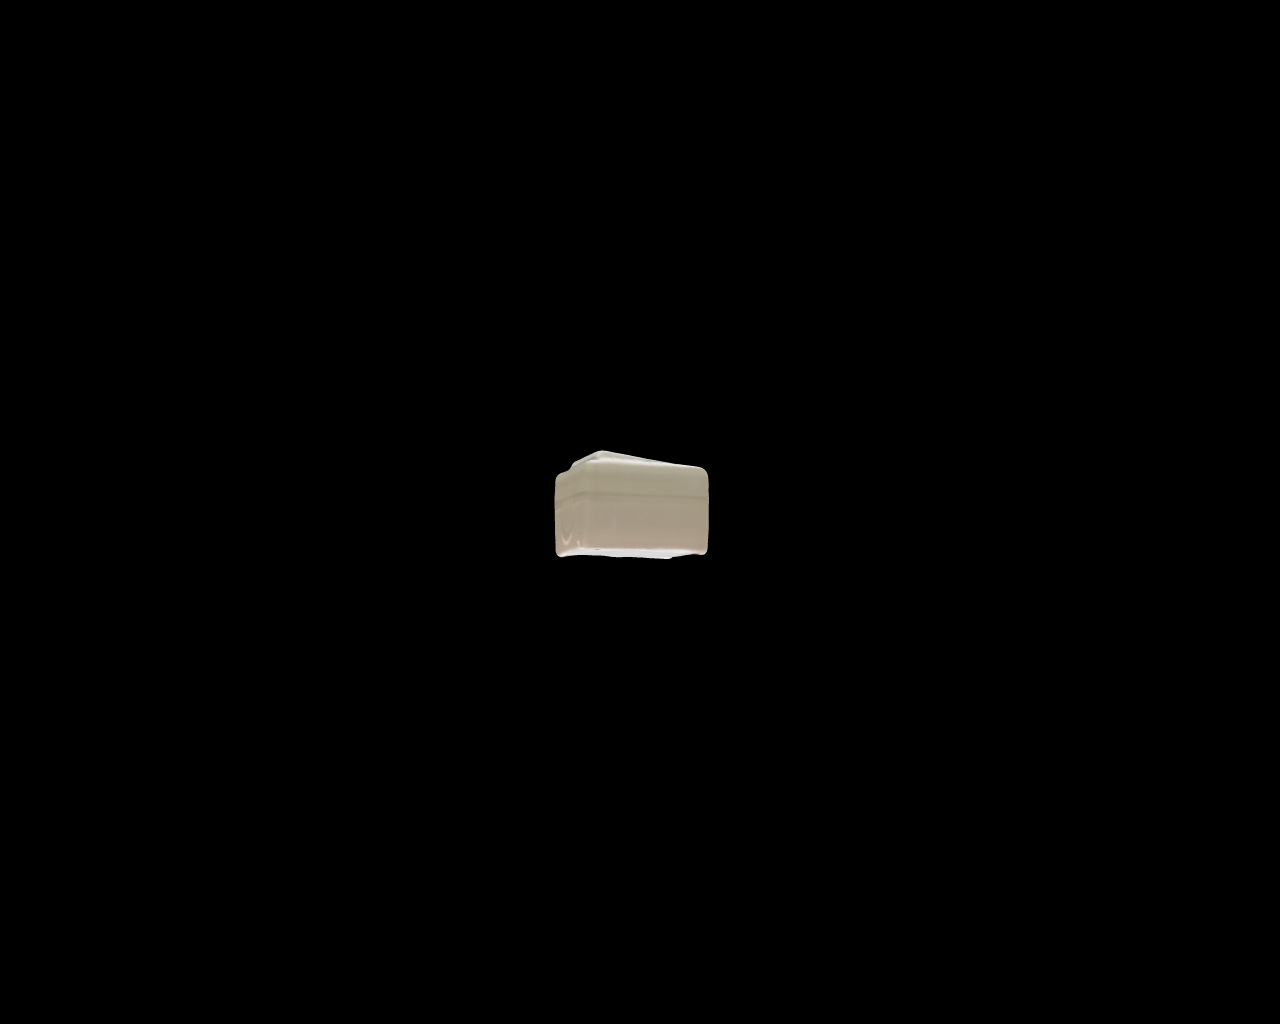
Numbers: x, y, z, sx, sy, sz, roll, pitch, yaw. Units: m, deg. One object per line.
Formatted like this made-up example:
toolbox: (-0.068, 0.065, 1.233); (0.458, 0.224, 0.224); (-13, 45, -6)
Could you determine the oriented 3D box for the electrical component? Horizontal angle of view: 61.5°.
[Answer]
electrical component: (0.001, -0.003, 0.650); (0.096, 0.061, 0.061); (3, -7, -22)
